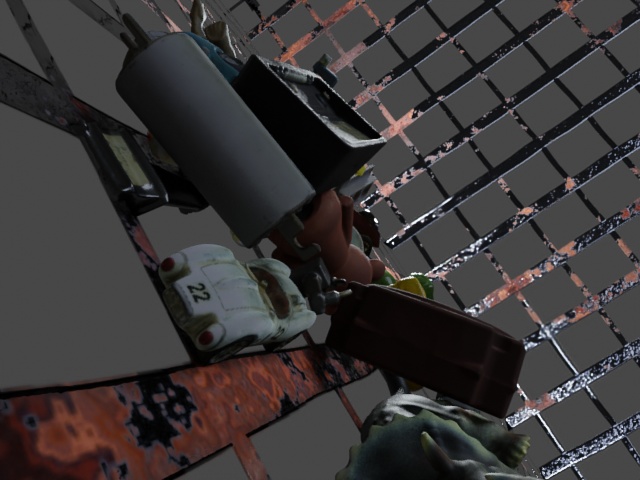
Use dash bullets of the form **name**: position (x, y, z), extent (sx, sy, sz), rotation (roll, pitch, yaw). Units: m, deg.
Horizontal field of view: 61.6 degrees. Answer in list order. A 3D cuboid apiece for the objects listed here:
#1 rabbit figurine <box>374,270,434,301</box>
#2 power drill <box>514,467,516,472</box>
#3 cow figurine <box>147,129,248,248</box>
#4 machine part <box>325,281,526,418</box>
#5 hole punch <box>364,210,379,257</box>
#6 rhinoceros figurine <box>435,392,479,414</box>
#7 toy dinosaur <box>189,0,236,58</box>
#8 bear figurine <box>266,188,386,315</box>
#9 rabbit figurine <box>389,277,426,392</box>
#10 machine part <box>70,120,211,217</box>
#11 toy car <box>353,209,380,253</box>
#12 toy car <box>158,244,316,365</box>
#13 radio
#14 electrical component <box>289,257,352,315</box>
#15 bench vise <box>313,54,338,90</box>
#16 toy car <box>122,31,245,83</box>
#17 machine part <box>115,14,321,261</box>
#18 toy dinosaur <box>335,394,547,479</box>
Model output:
- **rabbit figurine**: position (0.164, 0.118, 1.130), extent (0.170, 0.121, 0.159), rotation (43, -7, 48)
- **power drill**: position (0.259, 0.377, 0.826), extent (0.207, 0.086, 0.232), rotation (39, 14, -36)
- **cow figurine**: position (-0.091, -0.071, 0.546), extent (0.167, 0.098, 0.068), rotation (46, 19, -45)
- **machine part**: position (0.121, 0.122, 0.609), extent (0.202, 0.087, 0.200), rotation (20, -11, 22)
- **hole punch**: position (0.052, -0.001, 1.054), extent (0.092, 0.115, 0.142), rotation (9, 16, -13)
- **rhinoceros figurine**: position (0.202, 0.221, 0.817), extent (0.190, 0.073, 0.112), rotation (-8, 109, -77)
- **toy dinosaur**: position (-0.090, -0.138, 0.775), extent (0.198, 0.105, 0.471), rotation (29, 38, -79)
- **bear figurine**: position (0.000, 0.001, 0.691), extent (0.132, 0.120, 0.195), rotation (49, -2, 36)
- **rabbit figurine**: position (0.132, 0.165, 0.883), extent (0.162, 0.122, 0.173), rotation (58, 16, -65)
- **machine part**: position (-0.135, -0.049, 0.435), extent (0.084, 0.039, 0.139), rotation (49, 9, 14)
- **toy car**: position (0.022, -0.048, 0.935), extent (0.202, 0.053, 0.089), rotation (35, 32, -18)
- **toy car**: position (-0.056, 0.048, 0.421), extent (0.073, 0.056, 0.201), rotation (58, 9, 15)
- **radio**: position (-0.011, -0.122, 0.578), extent (0.131, 0.073, 0.229), rotation (45, 18, 3)
- **electrical component**: position (-0.011, 0.051, 0.573), extent (0.045, 0.078, 0.102), rotation (62, -2, -7)
- **bench vise**: position (-0.041, -0.268, 1.113), extent (0.223, 0.240, 0.129), rotation (33, 20, -23)
- **toy car**: position (-0.159, -0.181, 0.587), extent (0.103, 0.109, 0.162), rotation (15, 29, -49)
- **machine part**: position (-0.084, -0.079, 0.442), extent (0.243, 0.079, 0.079), rotation (50, 10, -4)
- **toy dinosaur**: position (0.101, 0.202, 0.497), extent (0.192, 0.131, 0.405), rotation (33, -2, -3)
